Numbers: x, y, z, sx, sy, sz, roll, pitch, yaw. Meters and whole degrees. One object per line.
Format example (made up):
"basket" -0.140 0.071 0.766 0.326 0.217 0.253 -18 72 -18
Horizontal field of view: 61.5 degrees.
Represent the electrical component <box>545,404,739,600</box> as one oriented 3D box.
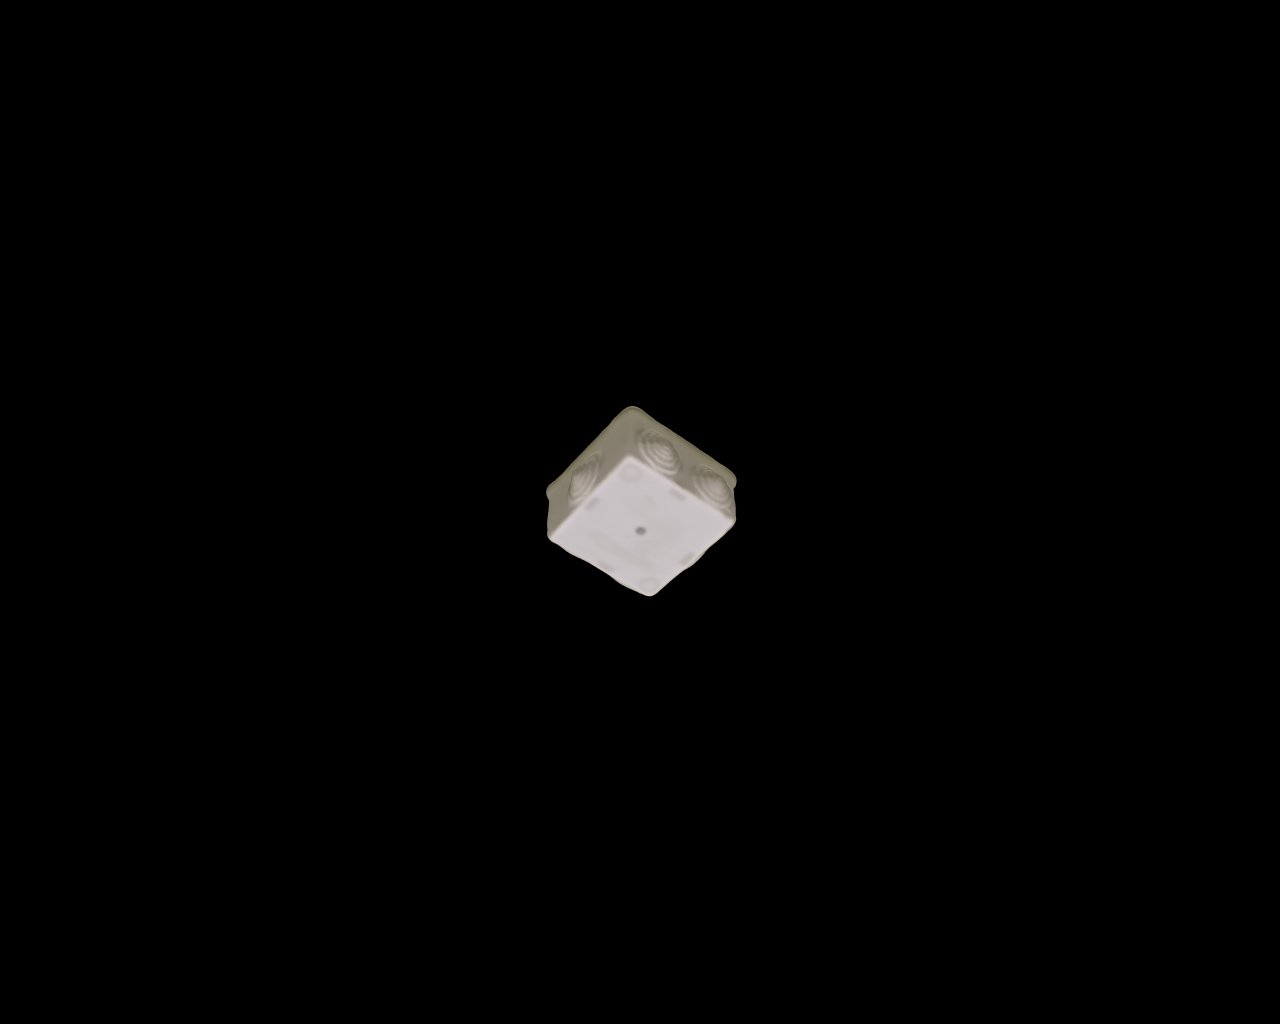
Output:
"electrical component" 0.001 -0.003 0.650 0.099 0.048 0.099 33 -58 -24
